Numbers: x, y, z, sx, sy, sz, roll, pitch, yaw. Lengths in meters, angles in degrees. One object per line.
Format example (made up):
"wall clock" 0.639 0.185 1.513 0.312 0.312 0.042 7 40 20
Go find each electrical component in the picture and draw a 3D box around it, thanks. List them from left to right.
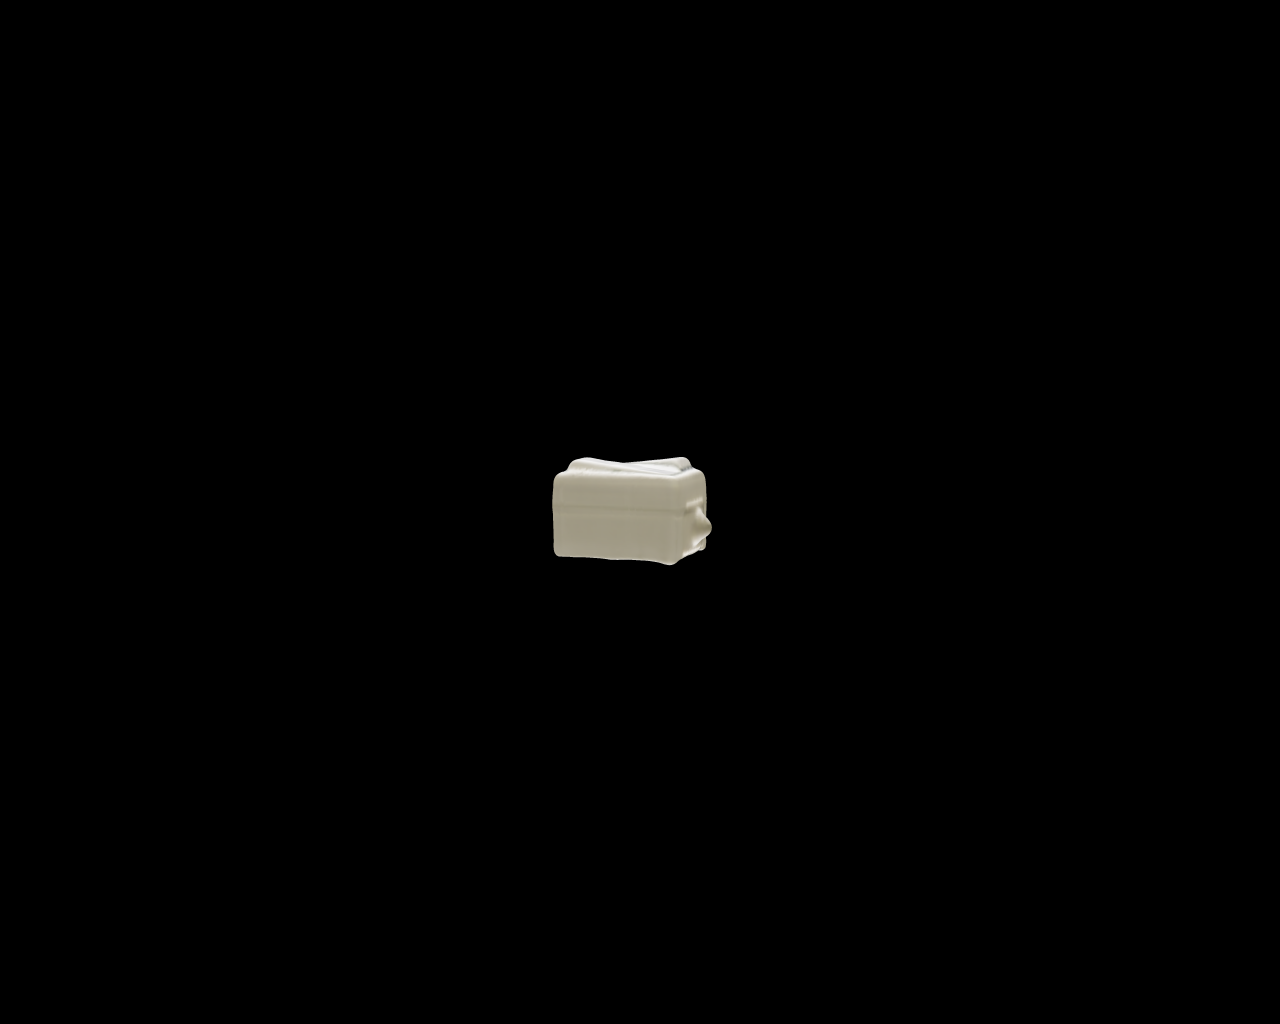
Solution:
"electrical component" 0.001 -0.003 0.650 0.096 0.061 0.062 3 8 22
